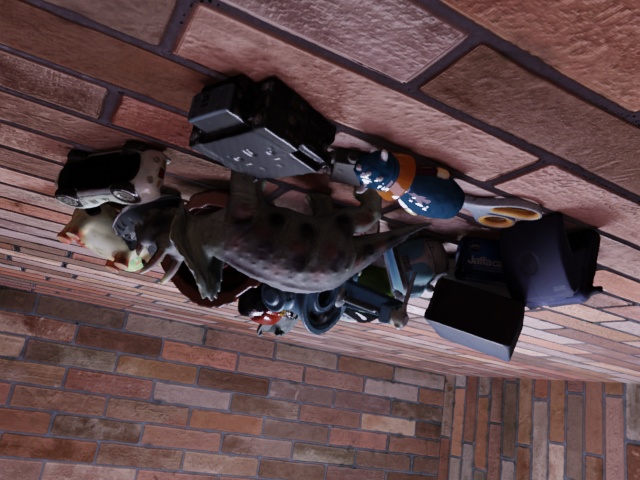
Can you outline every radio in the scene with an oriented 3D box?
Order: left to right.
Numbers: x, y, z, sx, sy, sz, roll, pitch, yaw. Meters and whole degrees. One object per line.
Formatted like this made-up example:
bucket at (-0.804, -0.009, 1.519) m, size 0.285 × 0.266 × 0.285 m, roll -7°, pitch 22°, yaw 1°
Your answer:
radio at (0.249, 0.131, 0.855) m, size 0.131 × 0.073 × 0.229 m, roll 18°, pitch 169°, yaw 24°

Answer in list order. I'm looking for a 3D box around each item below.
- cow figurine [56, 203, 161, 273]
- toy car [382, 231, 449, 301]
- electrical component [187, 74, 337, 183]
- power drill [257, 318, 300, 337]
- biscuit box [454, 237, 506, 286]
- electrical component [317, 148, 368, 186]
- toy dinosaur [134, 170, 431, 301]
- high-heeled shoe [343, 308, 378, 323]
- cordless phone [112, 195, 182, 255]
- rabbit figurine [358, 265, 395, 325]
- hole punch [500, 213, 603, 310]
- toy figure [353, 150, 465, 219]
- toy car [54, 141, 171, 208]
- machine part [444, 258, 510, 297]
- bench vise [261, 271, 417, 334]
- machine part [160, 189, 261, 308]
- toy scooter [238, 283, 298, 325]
cow figurine at (-0.354, -0.008, 0.980) m, size 0.194 × 0.127 × 0.085 m, roll 35°, pitch 152°, yaw -28°
toy car at (0.160, 0.042, 0.884) m, size 0.103 × 0.109 × 0.161 m, roll -14°, pitch 169°, yaw 6°
electrical component at (-0.067, -0.113, 0.557) m, size 0.115 × 0.058 × 0.134 m, roll -7°, pitch 157°, yaw 39°
power drill at (-0.149, 0.114, 1.161) m, size 0.208 × 0.086 × 0.232 m, roll 41°, pitch -166°, yaw 36°
biscuit box at (0.322, 0.043, 0.862) m, size 0.203 × 0.063 × 0.059 m, roll 7°, pitch 162°, yaw 4°
electrical component at (0.036, -0.088, 0.646) m, size 0.094 × 0.021 × 0.063 m, roll 11°, pitch 163°, yaw -4°
toy dinosaur at (-0.039, 0.004, 0.699) m, size 0.405 × 0.192 × 0.131 m, roll 13°, pitch 165°, yaw -10°
high-heeled shoe at (0.016, 0.105, 1.172) m, size 0.249 × 0.086 × 0.145 m, roll 31°, pitch -167°, yaw 38°
cordless phone at (-0.327, -0.058, 0.871) m, size 0.184 × 0.089 × 0.147 m, roll 28°, pitch 158°, yaw -20°
rabbit figurine at (0.093, 0.078, 1.009) m, size 0.159 × 0.121 × 0.170 m, roll 28°, pitch -178°, yaw 10°
hole punch at (0.313, 0.030, 0.749) m, size 0.092 × 0.116 × 0.142 m, roll 26°, pitch 158°, yaw -23°
toy figure at (0.099, -0.065, 0.620) m, size 0.154 × 0.064 × 0.058 m, roll 20°, pitch -176°, yaw -30°
toy car at (-0.289, -0.085, 0.732) m, size 0.202 × 0.073 × 0.056 m, roll -1°, pitch 160°, yaw 30°
machine part at (0.295, 0.072, 0.950) m, size 0.243 × 0.079 × 0.079 m, roll 2°, pitch 162°, yaw 17°
bench vise at (0.039, 0.082, 0.824) m, size 0.241 × 0.128 × 0.223 m, roll 16°, pitch -174°, yaw 36°
machine part at (-0.155, 0.011, 0.813) m, size 0.179 × 0.179 × 0.056 m, roll 7°, pitch -170°, yaw 6°
toy scooter at (-0.088, 0.105, 0.934) m, size 0.135 × 0.075 × 0.184 m, roll 24°, pitch 176°, yaw -27°
